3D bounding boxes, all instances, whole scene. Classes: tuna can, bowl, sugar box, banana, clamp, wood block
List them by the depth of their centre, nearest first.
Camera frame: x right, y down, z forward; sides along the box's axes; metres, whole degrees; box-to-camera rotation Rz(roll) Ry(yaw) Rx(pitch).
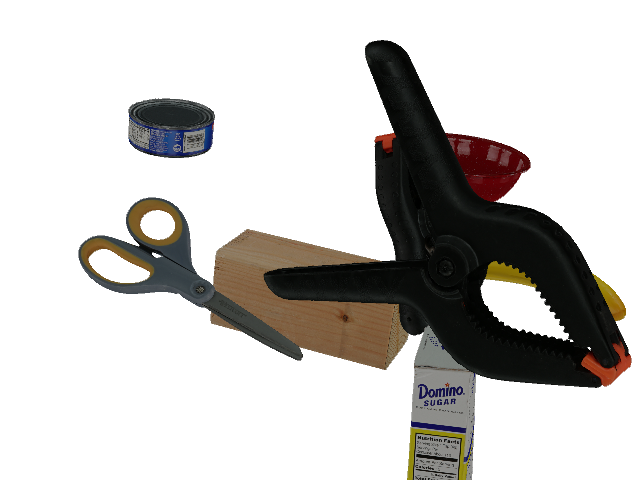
[{"bbox_3d":[0.073,0.001,0.565,0.210,0.165,0.036,29,26,25],"label":"clamp"},{"bbox_3d":[0.084,0.155,0.749,0.048,0.176,0.093,2,14,11],"label":"sugar box"},{"bbox_3d":[0.077,-0.005,0.922,0.039,0.171,0.120,-15,18,20],"label":"clamp"},{"bbox_3d":[-0.149,-0.113,1.068,0.086,0.034,0.086,5,25,-3],"label":"tuna can"},{"bbox_3d":[0.220,0.040,1.091,0.198,0.037,0.069,11,47,27],"label":"banana"},{"bbox_3d":[-0.008,0.063,1.178,0.206,0.091,0.090,14,22,17],"label":"wood block"},{"bbox_3d":[0.167,-0.080,1.278,0.162,0.055,0.162,5,22,-2],"label":"bowl"}]

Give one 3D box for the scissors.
[{"bbox_3d":[-0.089,0.022,0.816,0.202,0.096,0.016,16,-31,17],"label":"scissors"}]
